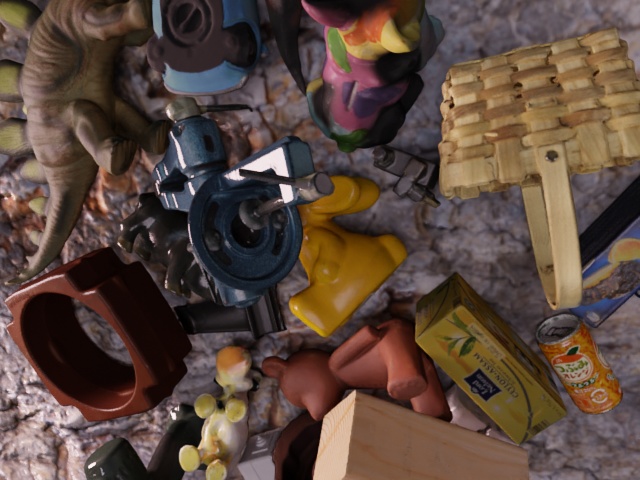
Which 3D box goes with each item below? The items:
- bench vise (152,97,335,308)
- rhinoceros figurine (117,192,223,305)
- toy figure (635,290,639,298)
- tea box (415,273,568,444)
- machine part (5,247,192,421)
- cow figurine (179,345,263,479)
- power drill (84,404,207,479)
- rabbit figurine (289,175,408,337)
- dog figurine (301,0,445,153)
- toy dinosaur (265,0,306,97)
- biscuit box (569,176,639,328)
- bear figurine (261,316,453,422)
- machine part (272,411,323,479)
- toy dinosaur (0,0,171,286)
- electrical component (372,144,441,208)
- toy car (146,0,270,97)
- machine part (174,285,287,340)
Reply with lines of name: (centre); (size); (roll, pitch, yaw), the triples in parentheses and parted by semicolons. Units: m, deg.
bench vise: (-0.072, -0.048, 0.508); (0.241, 0.129, 0.223); (-14, 82, 54)
rhinoceros figurine: (-0.144, 0.014, 0.638); (0.190, 0.073, 0.112); (31, 79, 12)
toy figure: (0.394, 0.014, 0.549); (0.154, 0.057, 0.064); (-39, 59, 22)
tea box: (0.187, 0.130, 0.605); (0.169, 0.098, 0.068); (45, 110, -4)
machine part: (-0.278, 0.121, 0.680); (0.202, 0.087, 0.200); (-20, 105, 31)
cow figurine: (-0.116, 0.220, 0.701); (0.068, 0.098, 0.167); (15, 83, 14)
power drill: (-0.189, 0.329, 0.690); (0.086, 0.207, 0.232); (-27, 99, 24)
rabbit figurine: (-0.001, -0.002, 0.592); (0.173, 0.122, 0.162); (41, 110, 16)
dog figurine: (0.039, -0.159, 0.472); (0.108, 0.219, 0.191); (26, 111, 5)
toy dinosaur: (-0.035, -0.325, 0.444); (0.131, 0.192, 0.404); (-5, 106, 15)
biscuit box: (0.325, -0.005, 0.550); (0.059, 0.063, 0.202); (36, 112, -4)
bear figurine: (0.035, 0.169, 0.633); (0.196, 0.132, 0.120); (-24, 129, 11)
machine part: (0.025, 0.287, 0.653); (0.179, 0.179, 0.056); (-9, 132, 14)
toy dinosaur: (-0.275, -0.144, 0.604); (0.199, 0.105, 0.470); (18, 102, 13)
electrical component: (0.093, -0.065, 0.555); (0.078, 0.102, 0.045); (21, 99, 11)
toy car: (-0.109, -0.226, 0.538); (0.109, 0.103, 0.161); (-1, 103, 15)
machine part: (-0.114, 0.094, 0.684); (0.139, 0.039, 0.084); (-7, 112, 12)
